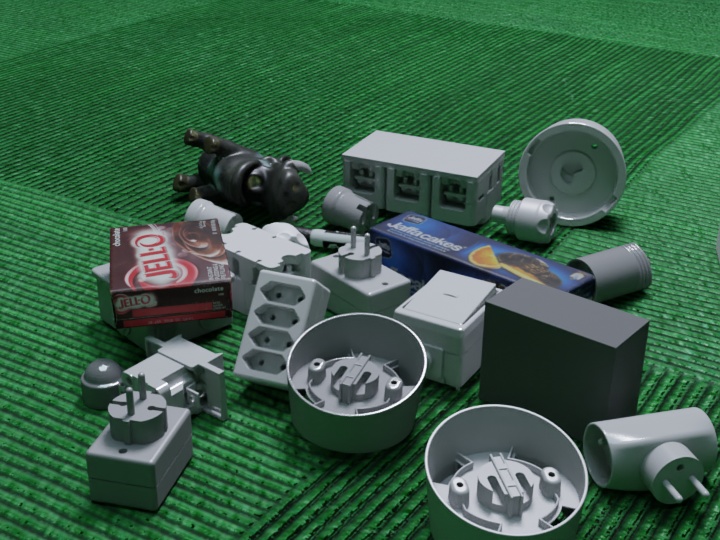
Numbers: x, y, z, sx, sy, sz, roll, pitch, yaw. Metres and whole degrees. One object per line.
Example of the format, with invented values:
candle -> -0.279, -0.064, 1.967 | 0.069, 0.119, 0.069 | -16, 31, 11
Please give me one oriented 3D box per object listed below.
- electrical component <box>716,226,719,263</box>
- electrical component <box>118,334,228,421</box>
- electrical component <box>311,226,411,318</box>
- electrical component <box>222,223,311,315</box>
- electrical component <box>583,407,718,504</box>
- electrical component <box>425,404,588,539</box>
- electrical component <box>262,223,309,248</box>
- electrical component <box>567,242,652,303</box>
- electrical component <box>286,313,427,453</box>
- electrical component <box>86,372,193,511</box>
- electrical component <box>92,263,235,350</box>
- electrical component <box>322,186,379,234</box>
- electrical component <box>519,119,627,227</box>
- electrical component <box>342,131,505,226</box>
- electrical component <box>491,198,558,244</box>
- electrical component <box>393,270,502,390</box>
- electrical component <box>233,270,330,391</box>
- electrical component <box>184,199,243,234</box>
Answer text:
electrical component -> 0.367, -0.027, 0.971 | 0.062, 0.089, 0.150 | 6, 26, 10
electrical component -> -0.137, 0.084, 0.788 | 0.081, 0.042, 0.064 | 19, 35, 34
electrical component -> 0.000, 0.000, 0.924 | 0.047, 0.075, 0.083 | -19, 32, -34
electrical component -> -0.089, 0.003, 0.939 | 0.089, 0.055, 0.050 | 22, 33, 37
electrical component -> 0.199, 0.126, 0.706 | 0.077, 0.043, 0.079 | -6, 27, -14
electrical component -> 0.088, 0.136, 0.659 | 0.099, 0.064, 0.099 | 0, 26, 0
electrical component -> -0.076, -0.024, 1.010 | 0.043, 0.043, 0.062 | -10, 26, -21
electrical component -> 0.227, 0.002, 0.961 | 0.081, 0.043, 0.043 | -14, 30, -28
electrical component -> -0.003, 0.082, 0.767 | 0.099, 0.064, 0.099 | 3, 27, -1
electrical component -> -0.144, 0.105, 0.704 | 0.047, 0.076, 0.065 | 7, 26, 12
electrical component -> -0.164, 0.023, 0.904 | 0.100, 0.048, 0.100 | -21, 33, -37
electrical component -> -0.009, -0.059, 1.090 | 0.046, 0.040, 0.040 | 25, 35, 30
electrical component -> 0.223, -0.105, 1.115 | 0.108, 0.108, 0.060 | 8, 21, 14
electrical component -> 0.067, -0.095, 1.136 | 0.150, 0.061, 0.089 | 12, 28, 22
electrical component -> 0.163, -0.051, 1.070 | 0.062, 0.043, 0.043 | 12, 28, 25
electrical component -> 0.067, 0.046, 0.847 | 0.062, 0.061, 0.096 | 15, 29, 27
electrical component -> -0.053, 0.051, 0.831 | 0.047, 0.083, 0.076 | 10, -11, 19
electrical component -> -0.144, -0.045, 1.057 | 0.046, 0.040, 0.040 | 18, 31, 21
